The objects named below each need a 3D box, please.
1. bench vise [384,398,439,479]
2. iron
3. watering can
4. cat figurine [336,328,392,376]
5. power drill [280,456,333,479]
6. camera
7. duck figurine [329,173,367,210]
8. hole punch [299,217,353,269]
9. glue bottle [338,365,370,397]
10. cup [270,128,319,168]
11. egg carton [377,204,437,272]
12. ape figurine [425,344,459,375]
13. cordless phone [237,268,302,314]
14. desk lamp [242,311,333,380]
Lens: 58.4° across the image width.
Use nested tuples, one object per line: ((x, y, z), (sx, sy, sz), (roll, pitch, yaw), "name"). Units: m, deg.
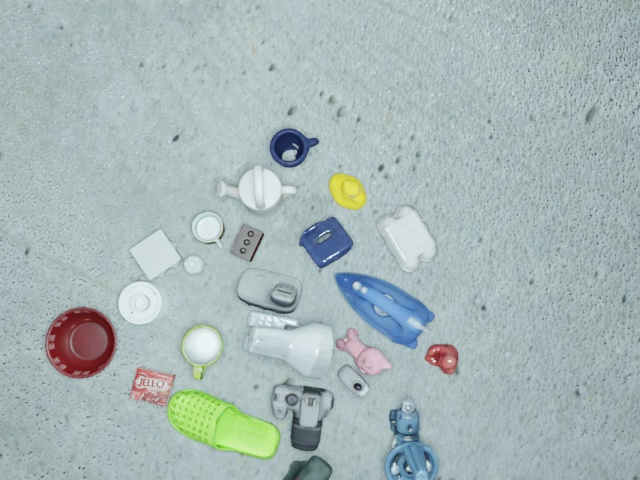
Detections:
((0.190, 0.465, 1.249), (0.121, 0.219, 0.207), (-20, 85, -3), "bench vise")
((0.141, 0.147, 1.320), (0.258, 0.141, 0.119), (32, 84, 2), "iron")
((-0.144, -0.112, 1.312), (0.173, 0.194, 0.101), (-22, 85, -4), "watering can")
((0.100, 0.264, 1.319), (0.128, 0.117, 0.067), (41, 84, 3), "cat figurine")
((-0.057, 0.564, 1.237), (0.075, 0.208, 0.230), (34, 84, 2), "power drill")
((-0.044, 0.407, 1.308), (0.143, 0.101, 0.137), (7, 84, -1), "camera")
((0.069, -0.122, 1.374), (0.104, 0.086, 0.077), (43, 85, 3), "duck figurine")
((0.012, 0.005, 1.356), (0.109, 0.091, 0.101), (-34, 86, -5), "hole punch")
((0.080, 0.321, 1.284), (0.078, 0.173, 0.037), (39, 84, 3), "glue bottle")
((-0.060, -0.216, 1.375), (0.118, 0.095, 0.092), (-16, 85, -3), "cup")
((0.211, -0.005, 1.374), (0.107, 0.069, 0.150), (-31, 86, -5), "egg carton")
((0.293, 0.279, 1.336), (0.076, 0.092, 0.078), (-23, 85, -4), "ape figurine")
((-0.117, 0.115, 1.293), (0.147, 0.185, 0.094), (12, 84, 0), "cordless phone")
((-0.076, 0.229, 1.268), (0.203, 0.213, 0.118), (11, 84, 0), "desk lamp")
